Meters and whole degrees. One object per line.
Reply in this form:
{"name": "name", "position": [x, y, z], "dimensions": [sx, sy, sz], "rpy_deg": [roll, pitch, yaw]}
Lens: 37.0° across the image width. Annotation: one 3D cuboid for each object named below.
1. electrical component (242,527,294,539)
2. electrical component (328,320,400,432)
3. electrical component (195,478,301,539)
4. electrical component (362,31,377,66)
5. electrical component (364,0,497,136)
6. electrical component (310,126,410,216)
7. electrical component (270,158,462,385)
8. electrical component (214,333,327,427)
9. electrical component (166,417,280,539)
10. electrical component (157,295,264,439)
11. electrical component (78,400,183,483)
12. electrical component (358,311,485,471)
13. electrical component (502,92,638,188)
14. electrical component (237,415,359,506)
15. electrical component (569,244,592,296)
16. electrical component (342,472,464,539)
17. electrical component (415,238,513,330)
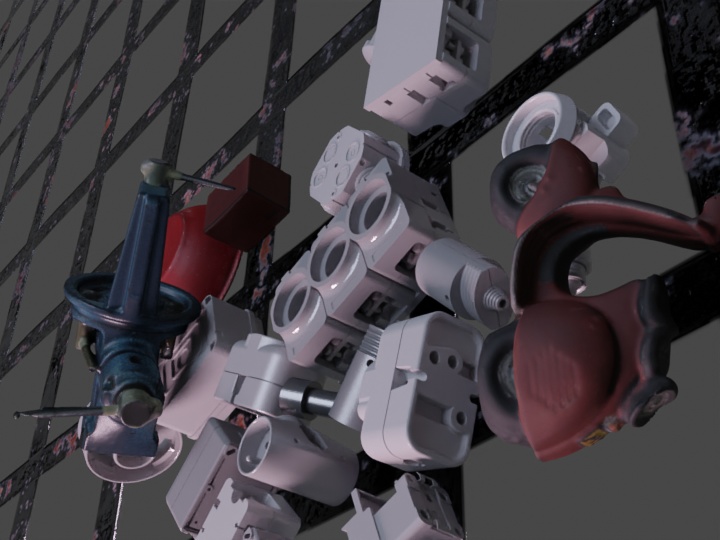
{"name": "electrical component", "position": [-0.062, 0.228, 0.742], "dimensions": [0.096, 0.061, 0.061], "rpy_deg": [-55, 30, 15]}
{"name": "electrical component", "position": [0.014, 0.074, 0.760], "dimensions": [0.043, 0.043, 0.081], "rpy_deg": [20, 85, 61]}
{"name": "electrical component", "position": [-0.087, 0.211, 0.801], "dimensions": [0.089, 0.056, 0.050], "rpy_deg": [-63, 29, 2]}
{"name": "electrical component", "position": [0.035, -0.203, 0.947], "dimensions": [0.048, 0.048, 0.062], "rpy_deg": [11, 70, 60]}
{"name": "electrical component", "position": [0.063, -0.195, 0.874], "dimensions": [0.089, 0.062, 0.150], "rpy_deg": [-27, 46, 47]}
{"name": "electrical component", "position": [0.000, -0.077, 0.894], "dimensions": [0.080, 0.051, 0.080], "rpy_deg": [-38, 38, 38]}
{"name": "electrical component", "position": [0.000, 0.000, 0.822], "dimensions": [0.150, 0.062, 0.089], "rpy_deg": [-49, 32, 24]}
{"name": "electrical component", "position": [-0.072, 0.089, 0.875], "dimensions": [0.095, 0.054, 0.059], "rpy_deg": [2, 69, 58]}
{"name": "electrical component", "position": [-0.111, 0.174, 0.862], "dimensions": [0.096, 0.062, 0.061], "rpy_deg": [-61, 29, 5]}
{"name": "electrical component", "position": [-0.138, 0.090, 0.978], "dimensions": [0.113, 0.057, 0.078], "rpy_deg": [-49, 32, 24]}
{"name": "electrical component", "position": [-0.216, 0.151, 1.017], "dimensions": [0.099, 0.099, 0.064], "rpy_deg": [-52, 38, 21]}
{"name": "electrical component", "position": [0.039, 0.081, 0.704], "dimensions": [0.059, 0.054, 0.095], "rpy_deg": [-20, 51, 51]}
{"name": "electrical component", "position": [0.128, -0.077, 0.682], "dimensions": [0.078, 0.057, 0.058], "rpy_deg": [-51, 32, 21]}
{"name": "electrical component", "position": [-0.050, 0.131, 0.784], "dimensions": [0.043, 0.077, 0.079], "rpy_deg": [-60, 29, 7]}
{"name": "electrical component", "position": [0.124, -0.001, 0.652], "dimensions": [0.035, 0.035, 0.061], "rpy_deg": [-31, 45, 44]}
{"name": "electrical component", "position": [0.028, 0.164, 0.669], "dimensions": [0.063, 0.042, 0.081], "rpy_deg": [-50, 33, 20]}
{"name": "electrical component", "position": [0.074, 0.010, 0.714], "dimensions": [0.043, 0.043, 0.081], "rpy_deg": [-62, 29, 4]}
